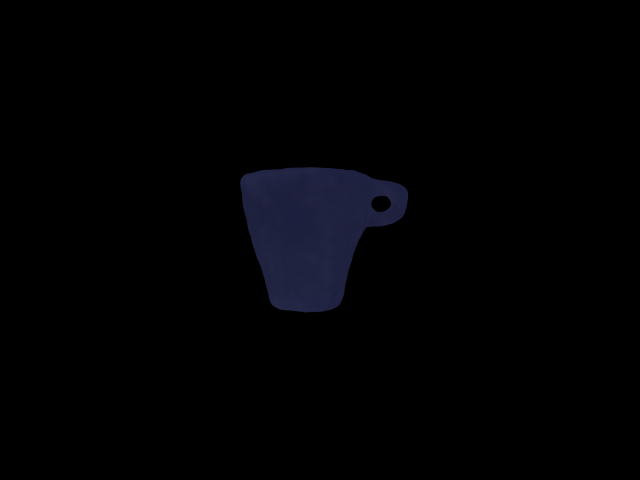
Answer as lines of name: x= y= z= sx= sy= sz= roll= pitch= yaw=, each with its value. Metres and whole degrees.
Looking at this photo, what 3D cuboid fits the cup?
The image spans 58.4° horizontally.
cup: x=0.004 y=0.001 z=0.400 sx=0.118 sy=0.095 sz=0.091 roll=0 pitch=0 yaw=-9
